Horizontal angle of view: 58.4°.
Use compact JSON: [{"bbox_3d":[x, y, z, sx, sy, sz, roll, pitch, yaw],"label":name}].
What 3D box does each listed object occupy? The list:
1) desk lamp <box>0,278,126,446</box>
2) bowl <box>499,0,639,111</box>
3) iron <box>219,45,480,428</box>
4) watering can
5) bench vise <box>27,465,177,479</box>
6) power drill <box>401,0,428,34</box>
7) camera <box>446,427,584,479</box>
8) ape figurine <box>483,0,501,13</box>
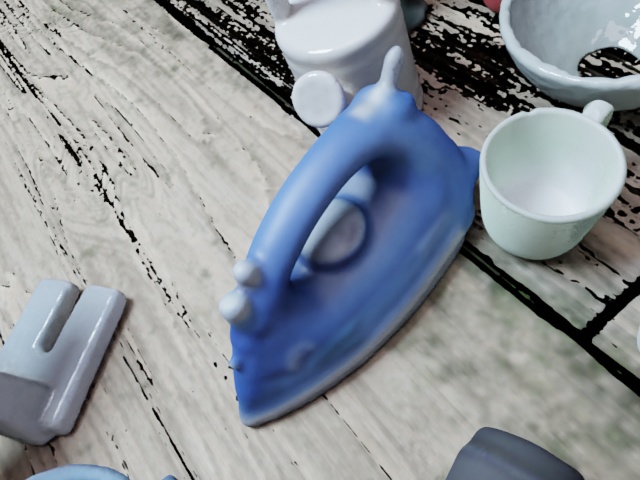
[{"bbox_3d":[-0.271,0.082,0.395,0.117,0.214,0.203,5,63,23],"label":"desk lamp"},{"bbox_3d":[0.224,-0.156,0.436,0.167,0.075,0.167,-9,58,15],"label":"bowl"},{"bbox_3d":[0.004,0.001,0.385,0.118,0.142,0.258,28,73,31],"label":"iron"},{"bbox_3d":[0.017,-0.160,0.442,0.101,0.194,0.172,-21,56,8],"label":"watering can"},{"bbox_3d":[-0.167,0.204,0.281,0.121,0.220,0.207,18,69,28],"label":"bench vise"},{"bbox_3d":[0.014,-0.275,0.503,0.229,0.209,0.075,4,62,22],"label":"power drill"},{"bbox_3d":[0.092,0.171,0.276,0.142,0.101,0.137,21,70,29],"label":"camera"},{"bbox_3d":[0.176,-0.250,0.499,0.076,0.092,0.078,-7,59,16],"label":"ape figurine"}]
